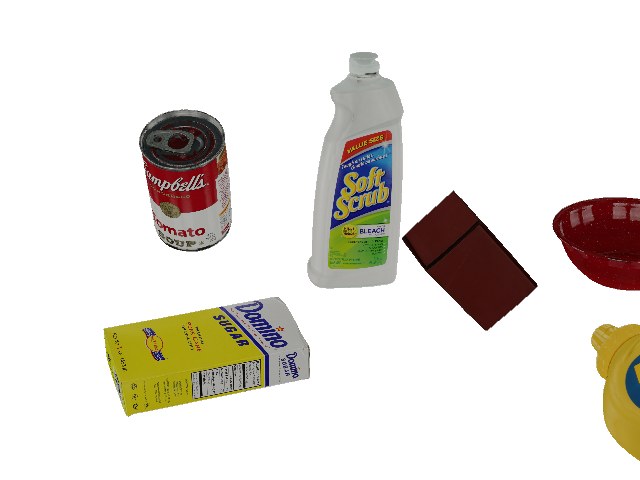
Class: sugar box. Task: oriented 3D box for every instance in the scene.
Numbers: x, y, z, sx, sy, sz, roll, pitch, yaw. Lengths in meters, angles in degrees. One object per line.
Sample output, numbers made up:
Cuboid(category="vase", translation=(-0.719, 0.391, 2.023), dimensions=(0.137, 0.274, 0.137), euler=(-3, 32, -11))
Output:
Cuboid(category="sugar box", translation=(-0.107, 0.105, 0.998), dimensions=(0.176, 0.048, 0.093), euler=(-12, 33, -16))

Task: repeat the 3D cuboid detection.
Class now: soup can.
Cuboid(category="soup can", translation=(-0.109, -0.048, 0.879), dimensions=(0.068, 0.068, 0.102), euler=(0, -41, 0))

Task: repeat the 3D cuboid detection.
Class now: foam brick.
Cuboid(category="foam brick", translation=(0.106, 0.015, 0.759), dimensions=(0.078, 0.051, 0.053), euler=(44, 8, -31))

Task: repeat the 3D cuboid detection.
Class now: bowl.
Cuboid(category="bowl", translation=(0.332, 0.009, 1.157), dimensions=(0.162, 0.055, 0.162), euler=(-2, 27, 1))

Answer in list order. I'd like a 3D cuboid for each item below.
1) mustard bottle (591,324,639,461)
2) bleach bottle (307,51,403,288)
Cuboid(category="mustard bottle", translation=(0.220, 0.101, 0.609), dimensions=(0.096, 0.058, 0.192), euler=(-18, 31, -17))
Cuboid(category="bleach bottle", translation=(0.036, -0.074, 1.139), dimensions=(0.102, 0.251, 0.068), euler=(-2, 24, -5))
